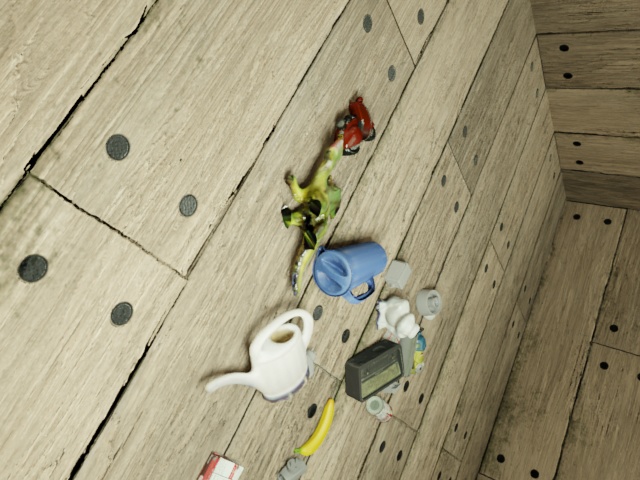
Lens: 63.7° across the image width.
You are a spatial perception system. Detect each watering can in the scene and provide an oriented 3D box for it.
[{"bbox_3d":[-0.133,0.319,1.293,0.353,0.104,0.220,-36,128,-37],"label":"watering can"}]

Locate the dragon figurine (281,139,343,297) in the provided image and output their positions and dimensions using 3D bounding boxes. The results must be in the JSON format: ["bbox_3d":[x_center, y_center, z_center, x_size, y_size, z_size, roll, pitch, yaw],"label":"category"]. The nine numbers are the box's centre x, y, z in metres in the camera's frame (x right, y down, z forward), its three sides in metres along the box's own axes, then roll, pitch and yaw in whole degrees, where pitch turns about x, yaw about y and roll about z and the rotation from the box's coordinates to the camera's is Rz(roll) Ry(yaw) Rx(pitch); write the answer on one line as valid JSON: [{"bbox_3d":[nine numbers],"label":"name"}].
[{"bbox_3d":[0.004,-0.069,1.379,0.245,0.123,0.404,-27,130,-56],"label":"dragon figurine"}]

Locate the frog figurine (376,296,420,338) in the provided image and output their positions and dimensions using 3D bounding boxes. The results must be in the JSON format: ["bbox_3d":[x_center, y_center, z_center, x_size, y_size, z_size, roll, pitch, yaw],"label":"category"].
[{"bbox_3d":[0.280,0.270,1.778,0.122,0.160,0.137,14,89,-55],"label":"frog figurine"}]
